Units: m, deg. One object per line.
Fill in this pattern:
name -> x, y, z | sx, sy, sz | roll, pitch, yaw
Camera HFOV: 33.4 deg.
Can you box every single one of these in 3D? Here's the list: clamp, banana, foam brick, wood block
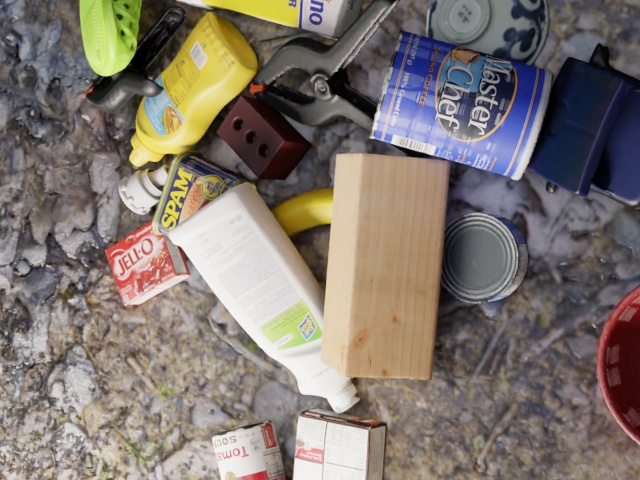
clamp -> -0.212, -0.200, 1.221 | 0.172, 0.039, 0.120 | -9, 50, 49
banana -> -0.020, -0.012, 1.123 | 0.198, 0.037, 0.069 | -33, 91, 29
foam brick -> -0.060, -0.108, 1.136 | 0.078, 0.051, 0.053 | 47, 112, 23
clamp -> 0.018, -0.152, 1.082 | 0.210, 0.036, 0.164 | -4, 112, 41
wood block -> 0.061, 0.023, 1.020 | 0.091, 0.090, 0.206 | -167, 81, -75

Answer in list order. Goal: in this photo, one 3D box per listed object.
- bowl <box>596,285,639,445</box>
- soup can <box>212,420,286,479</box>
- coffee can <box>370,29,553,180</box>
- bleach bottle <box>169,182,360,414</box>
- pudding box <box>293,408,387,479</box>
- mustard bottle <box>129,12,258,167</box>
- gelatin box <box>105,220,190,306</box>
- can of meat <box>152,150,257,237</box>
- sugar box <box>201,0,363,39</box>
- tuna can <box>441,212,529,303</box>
bowl -> 0.320, 0.106, 0.898 | 0.162, 0.055, 0.162 | 0, 90, 31
soup can -> -0.072, 0.249, 1.133 | 0.069, 0.068, 0.102 | -20, 79, 30
coffee can -> 0.126, -0.122, 0.961 | 0.140, 0.102, 0.103 | 16, 99, 3
bleach bottle -> -0.045, 0.070, 1.096 | 0.103, 0.068, 0.251 | -33, 90, 17
pudding box -> 0.019, 0.236, 1.095 | 0.090, 0.039, 0.113 | 6, 95, 31
mustard bottle -> -0.152, -0.154, 1.187 | 0.192, 0.058, 0.096 | -47, 54, 23
gelatin box -> -0.201, 0.026, 1.235 | 0.089, 0.030, 0.073 | -28, 76, 28
can of meat -> -0.126, -0.036, 1.175 | 0.084, 0.057, 0.102 | 27, 104, 26
sugar box -> -0.037, -0.274, 1.125 | 0.176, 0.048, 0.093 | 20, 100, 31
tuna can -> 0.154, 0.017, 1.014 | 0.086, 0.033, 0.086 | 0, 90, 32
